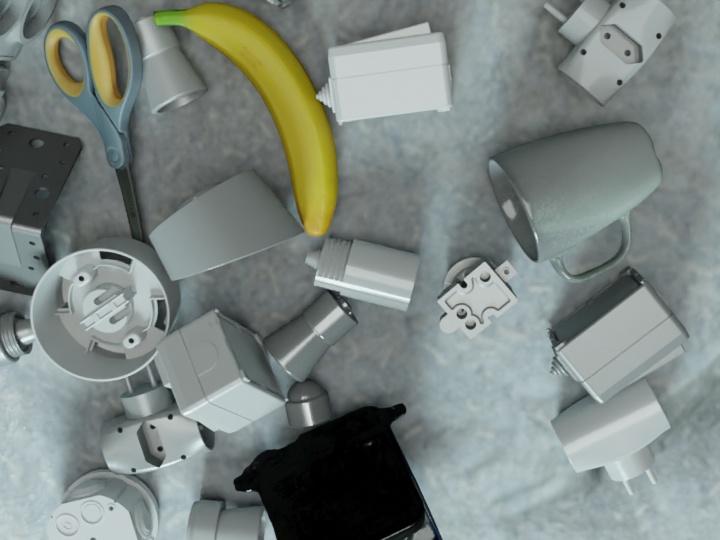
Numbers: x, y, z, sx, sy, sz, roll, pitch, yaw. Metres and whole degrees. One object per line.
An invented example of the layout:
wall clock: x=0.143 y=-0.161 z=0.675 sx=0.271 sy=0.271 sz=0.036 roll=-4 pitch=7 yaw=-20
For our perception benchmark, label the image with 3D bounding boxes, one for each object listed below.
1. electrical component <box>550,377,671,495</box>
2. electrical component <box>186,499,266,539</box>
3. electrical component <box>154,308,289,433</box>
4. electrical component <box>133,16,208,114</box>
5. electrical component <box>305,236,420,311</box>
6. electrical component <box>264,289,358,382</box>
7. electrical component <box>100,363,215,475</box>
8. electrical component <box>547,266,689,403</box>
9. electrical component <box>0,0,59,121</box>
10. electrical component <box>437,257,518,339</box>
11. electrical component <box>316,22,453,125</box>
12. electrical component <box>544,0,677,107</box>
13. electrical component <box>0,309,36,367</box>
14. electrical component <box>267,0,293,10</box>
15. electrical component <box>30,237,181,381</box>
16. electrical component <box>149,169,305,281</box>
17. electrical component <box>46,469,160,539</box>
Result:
electrical component: x=0.195 y=0.130 z=0.804 sx=0.077 sy=0.043 sz=0.079 roll=-28 pitch=97 yaw=8
electrical component: x=-0.104 y=0.203 z=0.835 sx=0.055 sy=0.045 sz=0.045 roll=6 pitch=100 yaw=3
electrical component: x=-0.101 y=0.079 z=0.792 sx=0.061 sy=0.096 sz=0.061 roll=-30 pitch=65 yaw=8
electrical component: x=-0.144 y=-0.151 z=0.778 sx=0.044 sy=0.044 sz=0.065 roll=-24 pitch=93 yaw=7
electrical component: x=0.000 y=0.000 z=0.793 sx=0.081 sy=0.043 sz=0.043 roll=14 pitch=101 yaw=1
electrical component: x=-0.034 y=0.046 z=0.806 sx=0.065 sy=0.044 sz=0.044 roll=-42 pitch=95 yaw=5
electrical component: x=-0.160 y=0.110 z=0.823 sx=0.077 sy=0.043 sz=0.079 roll=-15 pitch=99 yaw=6
electrical component: x=0.183 y=0.053 z=0.782 sx=0.096 sy=0.061 sz=0.061 roll=-39 pitch=95 yaw=9
electrical component: x=-0.281 y=-0.154 z=0.752 sx=0.060 sy=0.105 sz=0.186 roll=29 pitch=101 yaw=-2
electrical component: x=0.085 y=0.017 z=0.785 sx=0.066 sy=0.055 sz=0.048 roll=-40 pitch=95 yaw=9
electrical component: x=0.015 y=-0.138 z=0.759 sx=0.096 sy=0.061 sz=0.061 roll=-7 pitch=100 yaw=5
electrical component: x=0.166 y=-0.169 z=0.753 sx=0.079 sy=0.043 sz=0.077 roll=39 pitch=100 yaw=-4
electrical component: x=-0.269 y=0.050 z=0.820 sx=0.062 sy=0.043 sz=0.043 roll=-14 pitch=99 yaw=5
electrical component: x=-0.046 y=-0.226 z=0.747 sx=0.096 sy=0.061 sz=0.061 roll=-30 pitch=97 yaw=8
electrical component: x=-0.185 y=0.026 z=0.796 sx=0.099 sy=0.064 sz=0.099 roll=4 pitch=111 yaw=10
electrical component: x=-0.098 y=-0.027 z=0.769 sx=0.099 sy=0.099 sz=0.064 roll=-33 pitch=91 yaw=9
electrical component: x=-0.200 y=0.200 z=0.838 sx=0.080 sy=0.051 sz=0.080 roll=1 pitch=100 yaw=4
